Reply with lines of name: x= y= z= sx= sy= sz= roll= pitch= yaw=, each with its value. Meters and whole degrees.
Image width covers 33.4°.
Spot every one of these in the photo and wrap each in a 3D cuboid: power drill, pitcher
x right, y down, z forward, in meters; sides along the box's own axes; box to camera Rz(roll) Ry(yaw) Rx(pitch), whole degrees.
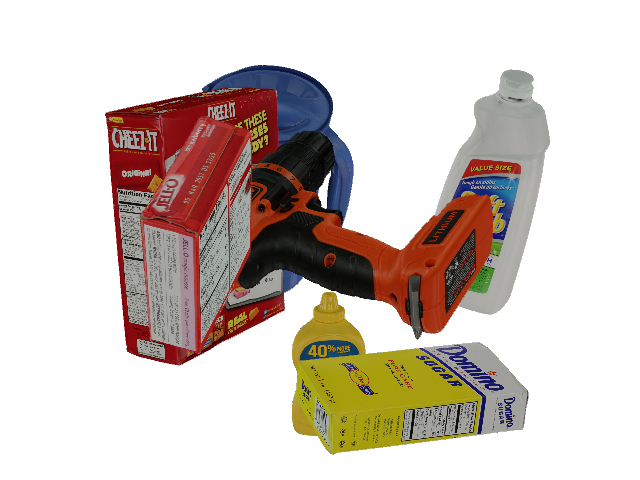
power drill: x=0.019 y=-0.011 z=0.735 sx=0.188 sy=0.057 sz=0.184 roll=11 pitch=41 yaw=26
pitcher: x=-0.053 y=-0.051 z=1.149 sx=0.145 sy=0.243 sz=0.149 roll=-4 pitch=43 yaw=-9

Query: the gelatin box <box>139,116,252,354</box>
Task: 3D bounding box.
gelatin box: x=-0.058 y=-0.002 z=0.509 sx=0.030 sy=0.089 sz=0.073 roll=14 pitch=47 yaw=9

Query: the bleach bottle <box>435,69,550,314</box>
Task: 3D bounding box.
bleach bottle: x=0.162 y=-0.050 z=1.047 sx=0.103 sy=0.251 sz=0.068 roll=22 pitch=38 yaw=21

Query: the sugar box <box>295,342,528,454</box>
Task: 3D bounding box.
sugar box: x=0.076 y=0.130 z=0.906 sx=0.176 sy=0.048 sz=0.093 roll=-7 pitch=25 yaw=-17

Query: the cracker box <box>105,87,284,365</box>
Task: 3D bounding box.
cracker box: x=-0.106 y=-0.019 z=0.942 sx=0.072 sy=0.214 sz=0.163 roll=7 pitch=18 yaw=31

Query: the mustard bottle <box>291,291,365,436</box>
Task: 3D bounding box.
mustard bottle: x=0.011 y=0.160 z=1.403 sx=0.096 sy=0.192 sz=0.058 roll=-1 pitch=16 yaw=-5
